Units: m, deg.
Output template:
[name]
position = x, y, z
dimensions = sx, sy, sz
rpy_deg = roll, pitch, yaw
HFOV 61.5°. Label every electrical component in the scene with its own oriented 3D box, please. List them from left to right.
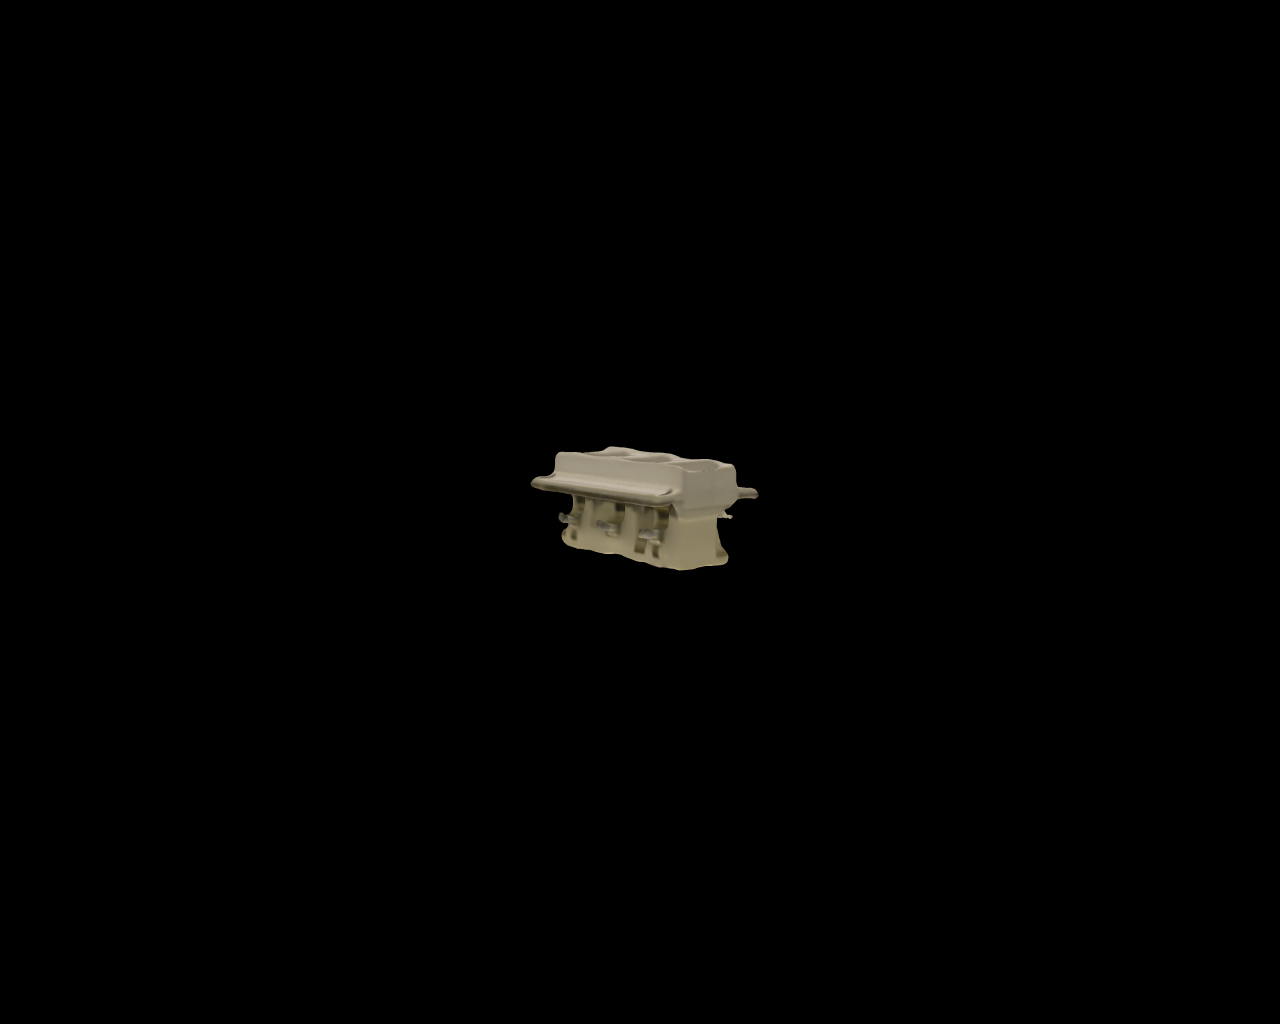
[electrical component]
position = 0.001, -0.003, 0.650
dimensions = 0.079, 0.063, 0.121
rpy_deg = -7, 12, -39
